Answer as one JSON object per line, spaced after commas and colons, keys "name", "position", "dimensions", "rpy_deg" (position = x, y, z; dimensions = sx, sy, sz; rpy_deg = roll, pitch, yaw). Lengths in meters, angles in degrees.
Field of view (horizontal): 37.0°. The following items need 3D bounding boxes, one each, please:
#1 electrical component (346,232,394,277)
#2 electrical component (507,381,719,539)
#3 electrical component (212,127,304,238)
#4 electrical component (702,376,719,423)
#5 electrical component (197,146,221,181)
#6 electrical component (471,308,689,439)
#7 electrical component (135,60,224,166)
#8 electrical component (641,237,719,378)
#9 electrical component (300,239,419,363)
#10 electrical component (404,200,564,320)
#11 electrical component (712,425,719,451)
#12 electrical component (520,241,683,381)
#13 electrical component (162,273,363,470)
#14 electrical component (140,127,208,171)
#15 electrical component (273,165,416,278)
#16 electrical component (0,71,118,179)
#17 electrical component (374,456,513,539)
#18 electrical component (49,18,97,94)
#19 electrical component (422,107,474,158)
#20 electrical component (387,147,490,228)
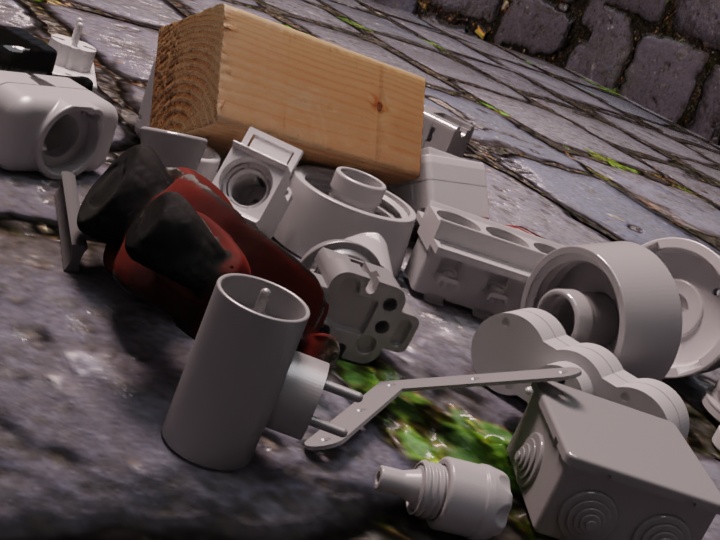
{"name": "electrical component", "position": [0.000, 0.000, 0.729], "dimensions": [0.043, 0.043, 0.081], "rpy_deg": [19, 18, -9]}
{"name": "electrical component", "position": [0.130, 0.108, 0.564], "dimensions": [0.100, 0.048, 0.099], "rpy_deg": [19, 18, -9]}
{"name": "electrical component", "position": [-0.075, -0.051, 0.743], "dimensions": [0.042, 0.081, 0.064], "rpy_deg": [27, -10, 9]}
{"name": "electrical component", "position": [0.299, 0.097, 0.792], "dimensions": [0.080, 0.051, 0.080], "rpy_deg": [20, 18, -7]}
{"name": "electrical component", "position": [-0.129, -0.066, 0.759], "dimensions": [0.055, 0.047, 0.055], "rpy_deg": [20, 18, -7]}
{"name": "electrical component", "position": [0.125, 0.073, 0.651], "dimensions": [0.138, 0.052, 0.074], "rpy_deg": [33, 21, 28]}
{"name": "electrical component", "position": [-0.121, -0.129, 0.903], "dimensions": [0.113, 0.078, 0.057], "rpy_deg": [5, 22, -43]}
{"name": "electrical component", "position": [0.254, 0.032, 0.843], "dimensions": [0.108, 0.108, 0.060], "rpy_deg": [36, 16, 36]}
{"name": "electrical component", "position": [-0.009, 0.016, 0.650], "dimensions": [0.078, 0.058, 0.057], "rpy_deg": [19, 20, -23]}
{"name": "electrical component", "position": [0.100, 0.001, 0.814], "dimensions": [0.121, 0.063, 0.078], "rpy_deg": [18, 19, -15]}
{"name": "electrical component", "position": [0.270, 0.107, 0.736], "dimensions": [0.040, 0.046, 0.040], "rpy_deg": [20, 18, -7]}
{"name": "electrical component", "position": [0.153, 0.033, 0.719], "dimensions": [0.060, 0.108, 0.108], "rpy_deg": [2, 26, -34]}
{"name": "electrical component", "position": [-0.039, 0.052, 0.480], "dimensions": [0.079, 0.077, 0.043], "rpy_deg": [21, 18, -5]}
{"name": "electrical component", "position": [-0.128, -0.058, 0.708], "dimensions": [0.044, 0.065, 0.044], "rpy_deg": [11, 4, -1]}
{"name": "electrical component", "position": [-0.009, -0.043, 0.813], "dimensions": [0.108, 0.060, 0.108], "rpy_deg": [20, 18, -7]}
{"name": "electrical component", "position": [-0.217, -0.099, 0.740], "dimensions": [0.059, 0.053, 0.095], "rpy_deg": [32, 20, 27]}
{"name": "electrical component", "position": [0.037, 0.102, 0.494], "dimensions": [0.061, 0.035, 0.035], "rpy_deg": [16, 19, -12]}
{"name": "electrical component", "position": [-0.238, -0.167, 0.875], "dimensions": [0.047, 0.075, 0.083], "rpy_deg": [15, 19, -22]}
{"name": "electrical component", "position": [0.062, -0.109, 1.039], "dimensions": [0.056, 0.089, 0.050], "rpy_deg": [29, 19, 21]}
{"name": "electrical component", "position": [0.068, -0.069, 0.942], "dimensions": [0.062, 0.061, 0.096], "rpy_deg": [-10, -8, 43]}
